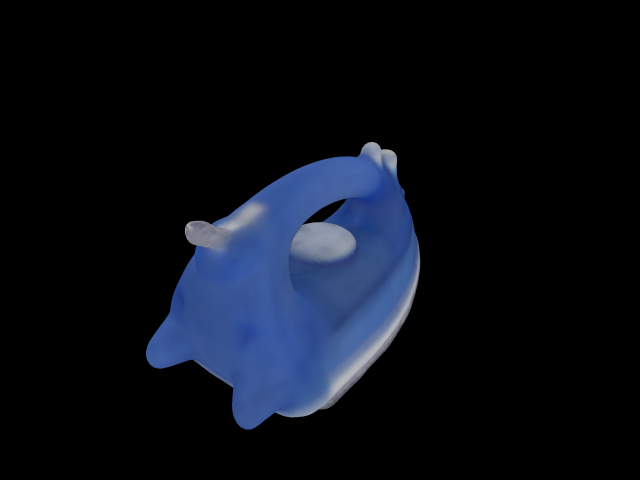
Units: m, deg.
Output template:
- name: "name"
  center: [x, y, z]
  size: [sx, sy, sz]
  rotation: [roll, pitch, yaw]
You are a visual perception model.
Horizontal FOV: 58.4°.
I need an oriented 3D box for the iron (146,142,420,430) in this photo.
- name: "iron"
  center: [0.004, 0.001, 0.400]
  size: [0.118, 0.141, 0.259]
  rotation: [22, 39, 30]
